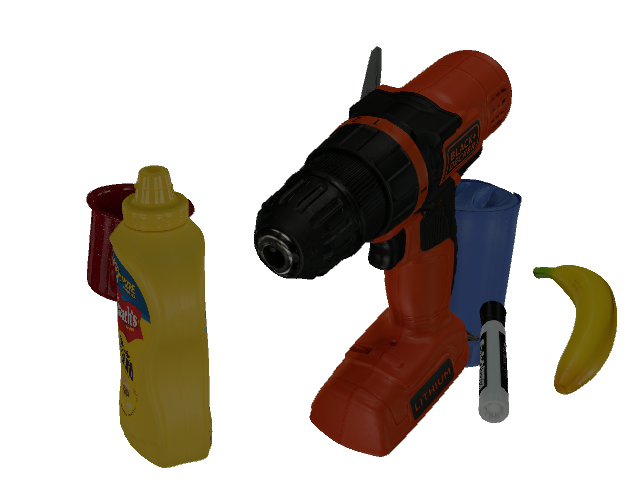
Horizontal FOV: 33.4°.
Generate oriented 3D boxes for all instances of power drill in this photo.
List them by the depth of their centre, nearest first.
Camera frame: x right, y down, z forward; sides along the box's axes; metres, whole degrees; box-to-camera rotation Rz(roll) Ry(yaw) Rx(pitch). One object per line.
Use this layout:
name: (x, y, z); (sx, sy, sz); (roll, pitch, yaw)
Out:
power drill: (0.032, 0.017, 0.531); (0.057, 0.188, 0.184); (25, 43, 27)

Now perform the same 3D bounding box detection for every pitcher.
pitcher: (0.187, 0.047, 1.448); (0.149, 0.243, 0.145); (4, 21, 5)

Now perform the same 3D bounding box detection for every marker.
marker: (0.116, 0.077, 0.714); (0.020, 0.020, 0.121); (0, 29, 9)

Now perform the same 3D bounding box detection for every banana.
banana: (0.244, 0.074, 0.997); (0.070, 0.037, 0.197); (-26, 23, 19)

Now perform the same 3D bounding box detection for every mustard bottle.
mustard bottle: (-0.104, 0.044, 0.691); (0.058, 0.192, 0.096); (-8, 26, -21)

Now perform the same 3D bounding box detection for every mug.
mug: (-0.162, 0.008, 0.927); (0.093, 0.081, 0.117); (9, 22, -2)

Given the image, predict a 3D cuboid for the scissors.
scissors: (0.019, -0.092, 0.918); (0.096, 0.202, 0.016); (-7, -36, -2)
